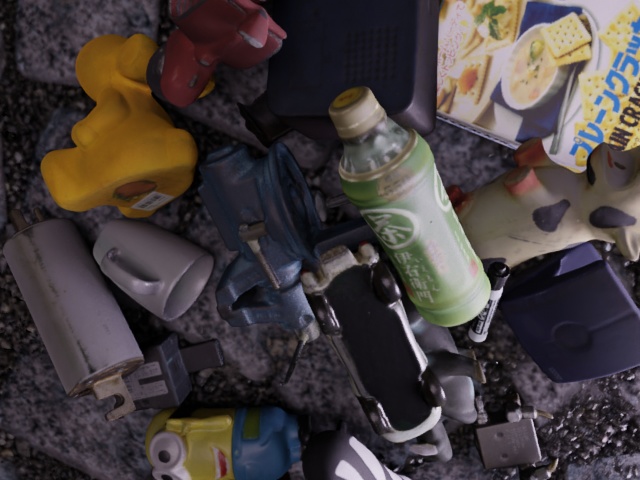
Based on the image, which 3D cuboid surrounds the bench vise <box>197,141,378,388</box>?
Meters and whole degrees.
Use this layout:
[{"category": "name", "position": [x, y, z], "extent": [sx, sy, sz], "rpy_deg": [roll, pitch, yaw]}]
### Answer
[{"category": "bench vise", "position": [0.000, -0.005, 0.515], "extent": [0.241, 0.129, 0.223], "rpy_deg": [-19, 100, 12]}]

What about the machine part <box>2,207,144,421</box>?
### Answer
[{"category": "machine part", "position": [-0.247, 0.066, 0.541], "extent": [0.079, 0.079, 0.243], "rpy_deg": [-36, 76, 9]}]

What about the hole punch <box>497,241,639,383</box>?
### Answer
[{"category": "hole punch", "position": [0.248, 0.076, 0.523], "extent": [0.116, 0.092, 0.142], "rpy_deg": [-37, 99, 13]}]

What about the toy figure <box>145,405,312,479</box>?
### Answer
[{"category": "toy figure", "position": [-0.096, 0.218, 0.578], "extent": [0.180, 0.089, 0.082], "rpy_deg": [-3, 84, -4]}]

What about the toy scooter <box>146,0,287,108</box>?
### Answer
[{"category": "toy scooter", "position": [-0.061, -0.183, 0.398], "extent": [0.075, 0.135, 0.184], "rpy_deg": [26, 85, -37]}]

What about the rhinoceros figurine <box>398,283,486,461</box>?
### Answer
[{"category": "rhinoceros figurine", "position": [0.107, 0.133, 0.549], "extent": [0.112, 0.073, 0.190], "rpy_deg": [-16, 97, 6]}]

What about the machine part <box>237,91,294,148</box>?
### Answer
[{"category": "machine part", "position": [-0.011, -0.141, 0.530], "extent": [0.139, 0.039, 0.084], "rpy_deg": [-27, 94, 8]}]

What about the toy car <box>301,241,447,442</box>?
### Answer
[{"category": "toy car", "position": [0.049, 0.093, 0.471], "extent": [0.073, 0.056, 0.201], "rpy_deg": [-26, 110, -2]}]

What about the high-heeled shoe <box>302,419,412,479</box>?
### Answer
[{"category": "high-heeled shoe", "position": [0.060, 0.293, 0.543], "extent": [0.086, 0.145, 0.248], "rpy_deg": [-29, 94, 10]}]

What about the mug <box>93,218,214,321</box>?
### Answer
[{"category": "mug", "position": [-0.180, 0.025, 0.543], "extent": [0.107, 0.109, 0.080], "rpy_deg": [30, 107, 13]}]

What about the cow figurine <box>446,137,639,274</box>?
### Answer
[{"category": "cow figurine", "position": [0.206, -0.022, 0.476], "extent": [0.127, 0.085, 0.195], "rpy_deg": [42, 138, -16]}]

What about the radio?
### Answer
[{"category": "radio", "position": [0.030, -0.202, 0.460], "extent": [0.131, 0.073, 0.229], "rpy_deg": [0, 82, 24]}]

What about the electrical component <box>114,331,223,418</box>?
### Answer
[{"category": "electrical component", "position": [-0.170, 0.143, 0.587], "extent": [0.119, 0.048, 0.074], "rpy_deg": [-11, 99, 8]}]

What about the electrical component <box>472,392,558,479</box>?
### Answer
[{"category": "electrical component", "position": [0.204, 0.210, 0.568], "extent": [0.078, 0.045, 0.102], "rpy_deg": [-9, 98, 5]}]

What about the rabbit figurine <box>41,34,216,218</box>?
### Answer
[{"category": "rabbit figurine", "position": [-0.184, -0.125, 0.504], "extent": [0.162, 0.122, 0.173], "rpy_deg": [-32, 68, 33]}]

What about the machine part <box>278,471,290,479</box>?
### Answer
[{"category": "machine part", "position": [-0.078, 0.344, 0.609], "extent": [0.179, 0.056, 0.179], "rpy_deg": [1, 101, 5]}]
